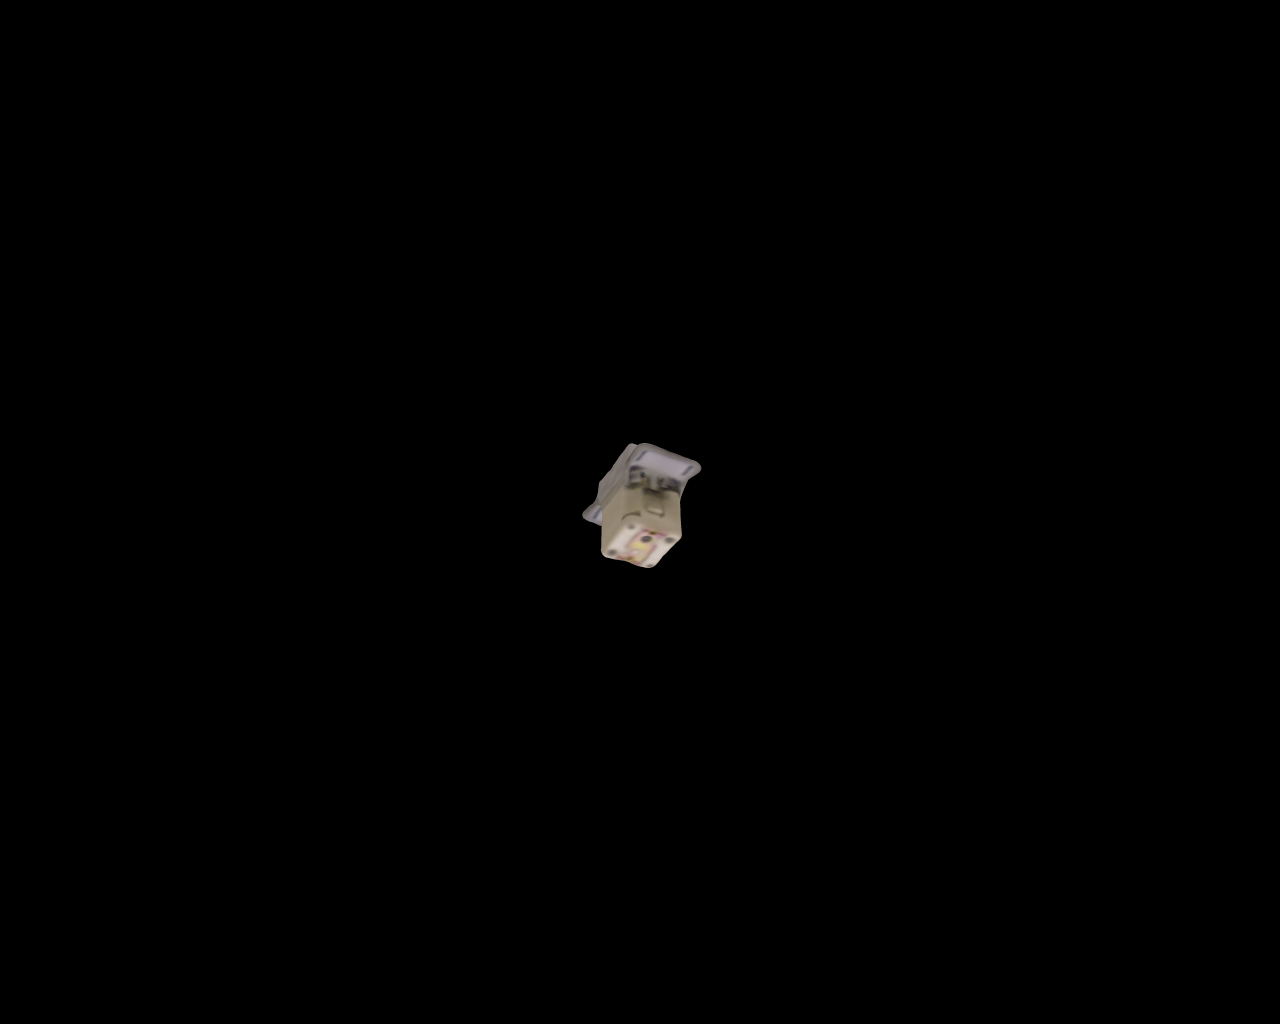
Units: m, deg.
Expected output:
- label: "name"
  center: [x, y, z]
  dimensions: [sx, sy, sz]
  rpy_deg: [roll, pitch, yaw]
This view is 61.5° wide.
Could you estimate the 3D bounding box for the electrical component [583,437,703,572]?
- label: "electrical component"
  center: [0.001, -0.003, 0.650]
  dimensions: [0.042, 0.064, 0.081]
  rpy_deg: [17, -41, -21]
